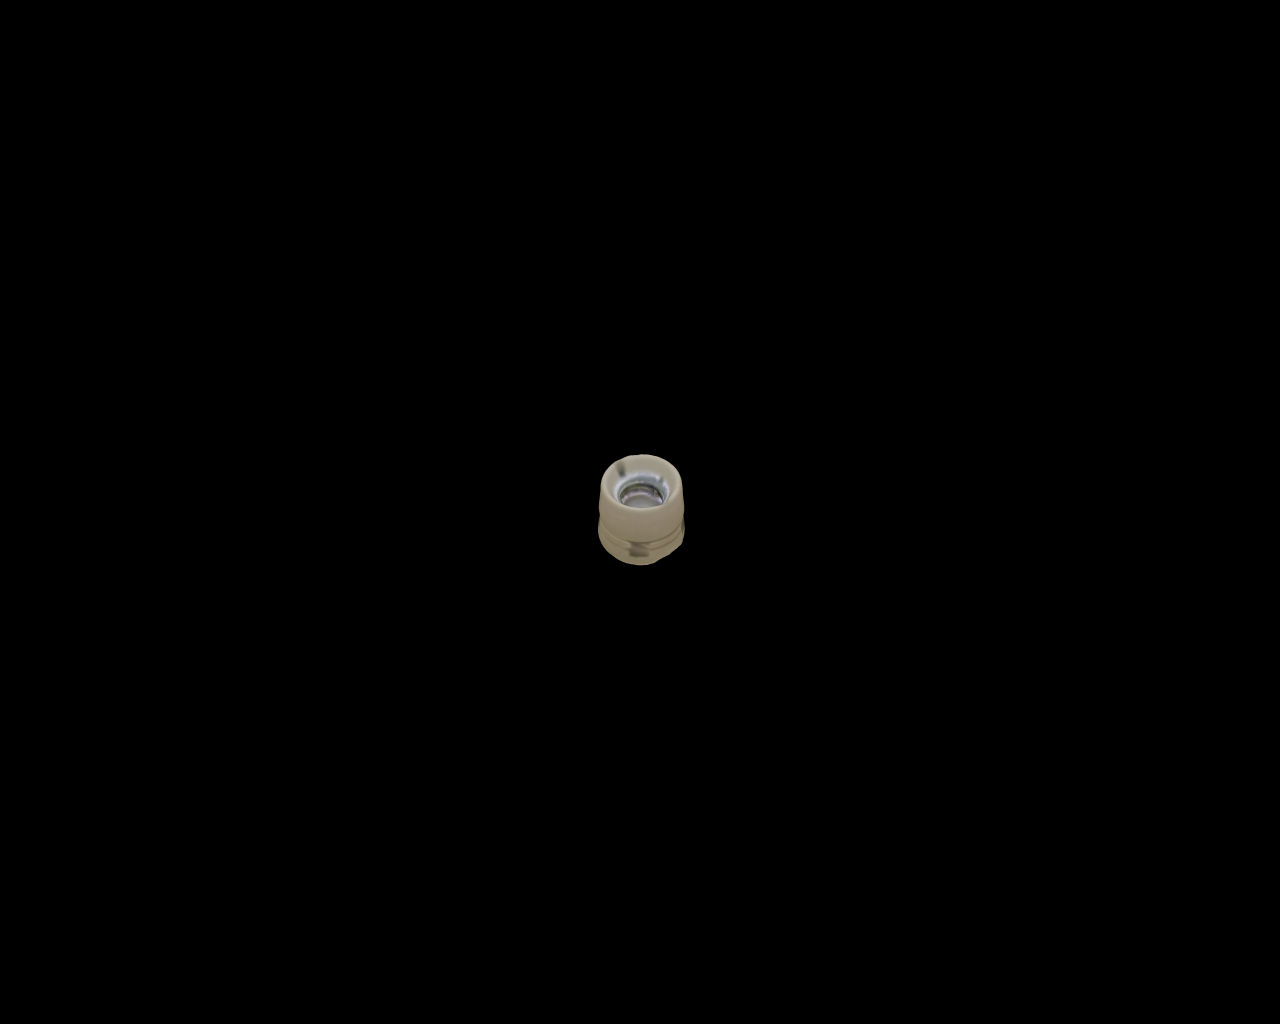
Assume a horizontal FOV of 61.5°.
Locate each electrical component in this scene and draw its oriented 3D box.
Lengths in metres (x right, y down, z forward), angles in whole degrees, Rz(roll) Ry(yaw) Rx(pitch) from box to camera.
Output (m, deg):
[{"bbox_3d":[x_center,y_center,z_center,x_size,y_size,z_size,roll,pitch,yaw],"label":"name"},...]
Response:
[{"bbox_3d":[0.001,-0.003,0.650,0.055,0.055,0.047,0,-43,0],"label":"electrical component"}]
